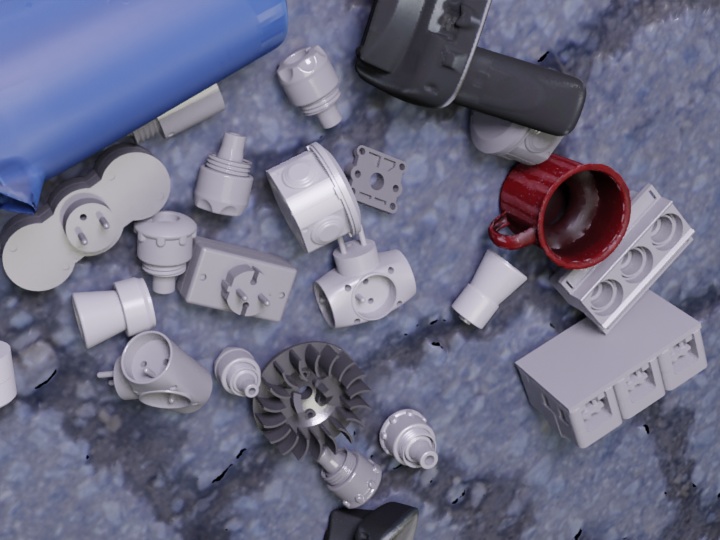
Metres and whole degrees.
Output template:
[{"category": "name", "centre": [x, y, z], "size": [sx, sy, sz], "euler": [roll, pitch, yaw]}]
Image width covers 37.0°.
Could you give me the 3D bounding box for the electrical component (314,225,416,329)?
[{"category": "electrical component", "centre": [0.000, 0.000, 0.907], "size": [0.077, 0.044, 0.079], "euler": [-22, 115, -15]}]

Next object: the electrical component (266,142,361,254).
[{"category": "electrical component", "centre": [-0.036, -0.056, 0.853], "size": [0.051, 0.080, 0.080], "euler": [-27, 116, -8]}]

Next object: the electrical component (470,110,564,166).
[{"category": "electrical component", "centre": [0.134, -0.130, 0.902], "size": [0.051, 0.080, 0.080], "euler": [17, 100, -32]}]

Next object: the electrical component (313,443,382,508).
[{"category": "electrical component", "centre": [-0.015, 0.180, 0.963], "size": [0.062, 0.048, 0.048], "euler": [43, 88, -22]}]

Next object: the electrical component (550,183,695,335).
[{"category": "electrical component", "centre": [0.239, -0.013, 0.996], "size": [0.121, 0.063, 0.079], "euler": [-47, 119, -3]}]

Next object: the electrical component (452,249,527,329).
[{"category": "electrical component", "centre": [0.113, 0.020, 0.966], "size": [0.044, 0.044, 0.065], "euler": [33, 97, -29]}]

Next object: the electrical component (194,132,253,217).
[{"category": "electrical component", "centre": [-0.104, -0.075, 0.837], "size": [0.043, 0.043, 0.062], "euler": [9, 103, -26]}]

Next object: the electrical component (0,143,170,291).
[{"category": "electrical component", "centre": [-0.200, -0.035, 0.791], "size": [0.138, 0.074, 0.052], "euler": [-38, 118, -8]}]

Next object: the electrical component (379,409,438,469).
[{"category": "electrical component", "centre": [0.049, 0.158, 0.972], "size": [0.048, 0.062, 0.048], "euler": [-8, 111, -21]}]

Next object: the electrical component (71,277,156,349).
[{"category": "electrical component", "centre": [-0.191, 0.032, 0.835], "size": [0.055, 0.045, 0.045], "euler": [-16, 113, -18]}]

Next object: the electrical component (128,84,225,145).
[{"category": "electrical component", "centre": [-0.147, -0.121, 0.803], "size": [0.081, 0.043, 0.043], "euler": [-29, 116, -12]}]

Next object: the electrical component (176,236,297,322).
[{"category": "electrical component", "centre": [-0.093, 0.013, 0.853], "size": [0.083, 0.076, 0.047], "euler": [14, 101, -27]}]

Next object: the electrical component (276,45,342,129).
[{"category": "electrical component", "centre": [-0.036, -0.141, 0.844], "size": [0.043, 0.043, 0.062], "euler": [-35, 118, -9]}]

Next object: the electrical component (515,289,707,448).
[{"category": "electrical component", "centre": [0.238, 0.091, 1.012], "size": [0.150, 0.089, 0.061], "euler": [-31, 124, -11]}]

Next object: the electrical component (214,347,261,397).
[{"category": "electrical component", "centre": [-0.098, 0.087, 0.884], "size": [0.035, 0.061, 0.035], "euler": [-8, 110, -21]}]

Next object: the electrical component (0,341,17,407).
[{"category": "electrical component", "centre": [-0.327, 0.069, 0.784], "size": [0.138, 0.052, 0.073], "euler": [-9, 111, -20]}]

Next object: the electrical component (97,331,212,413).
[{"category": "electrical component", "centre": [-0.169, 0.084, 0.855], "size": [0.079, 0.044, 0.077], "euler": [-6, 154, 15]}]

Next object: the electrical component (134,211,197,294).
[{"category": "electrical component", "centre": [-0.152, -0.012, 0.838], "size": [0.048, 0.048, 0.062], "euler": [-4, 116, -22]}]
